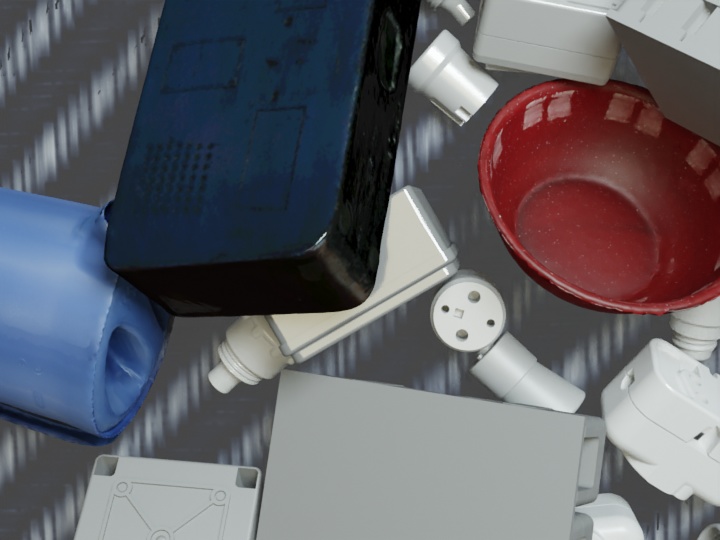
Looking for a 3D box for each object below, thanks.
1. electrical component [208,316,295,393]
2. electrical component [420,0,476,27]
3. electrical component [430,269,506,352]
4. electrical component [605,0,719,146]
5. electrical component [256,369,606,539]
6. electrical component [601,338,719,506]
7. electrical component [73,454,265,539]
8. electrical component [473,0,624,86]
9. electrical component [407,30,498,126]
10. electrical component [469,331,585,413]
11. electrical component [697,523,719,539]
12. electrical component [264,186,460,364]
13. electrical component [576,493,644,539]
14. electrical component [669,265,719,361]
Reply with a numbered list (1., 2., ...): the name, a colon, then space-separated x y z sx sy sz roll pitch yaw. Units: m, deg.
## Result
1. electrical component: -0.068 0.051 0.673 0.062 0.048 0.048 -43 91 14
2. electrical component: 0.046 -0.173 0.645 0.035 0.035 0.061 -41 93 7
3. electrical component: 0.065 0.024 0.652 0.045 0.055 0.045 0 96 5
4. electrical component: 0.224 -0.086 0.525 0.060 0.105 0.186 -51 51 2
5. electrical component: 0.041 0.124 0.628 0.186 0.060 0.105 6 85 27
6. electrical component: 0.193 0.094 0.638 0.095 0.053 0.059 32 119 -9
7. electrical component: -0.117 0.175 0.656 0.109 0.056 0.108 4 54 5
8. electrical component: 0.117 -0.148 0.620 0.096 0.061 0.061 11 52 2
9. electrical component: 0.055 -0.115 0.648 0.046 0.040 0.040 41 98 -5
10. electrical component: 0.100 0.070 0.661 0.065 0.044 0.044 43 98 5
11. electrical component: 0.237 0.183 0.658 0.055 0.048 0.066 18 97 -5
12. electrical component: 0.000 0.000 0.629 0.109 0.109 0.056 -30 90 7
13. electrical component: 0.125 0.174 0.659 0.095 0.059 0.053 -7 95 6
14. electrical component: 0.205 0.025 0.648 0.040 0.040 0.078 6 112 4
